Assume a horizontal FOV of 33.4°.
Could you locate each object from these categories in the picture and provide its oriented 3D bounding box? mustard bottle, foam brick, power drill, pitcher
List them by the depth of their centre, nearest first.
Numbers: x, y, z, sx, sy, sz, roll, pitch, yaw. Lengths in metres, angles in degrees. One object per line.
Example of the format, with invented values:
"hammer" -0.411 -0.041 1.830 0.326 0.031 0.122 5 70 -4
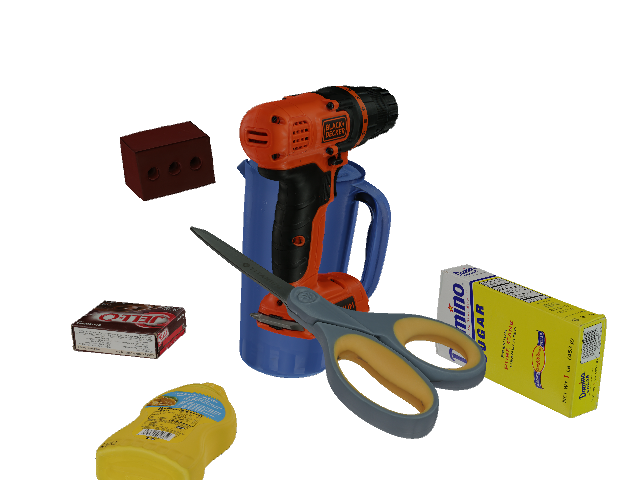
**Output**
"power drill" 0.004 -0.028 0.846 0.057 0.188 0.184 9 17 35
"mustard bottle" -0.135 0.186 1.043 0.096 0.058 0.191 7 18 15
"foam brick" -0.151 -0.079 1.051 0.078 0.053 0.051 -17 31 -22
"pitcher" -0.019 0.028 1.191 0.144 0.243 0.149 0 19 -19

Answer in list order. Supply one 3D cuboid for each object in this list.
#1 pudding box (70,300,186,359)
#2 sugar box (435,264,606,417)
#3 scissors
"pudding box" -0.231 0.107 1.293 0.114 0.039 0.090 2 15 15
"sugar box" 0.184 0.091 1.012 0.048 0.093 0.177 -11 21 -39
"scissors" 0.012 0.036 0.590 0.096 0.016 0.202 -11 37 -29
